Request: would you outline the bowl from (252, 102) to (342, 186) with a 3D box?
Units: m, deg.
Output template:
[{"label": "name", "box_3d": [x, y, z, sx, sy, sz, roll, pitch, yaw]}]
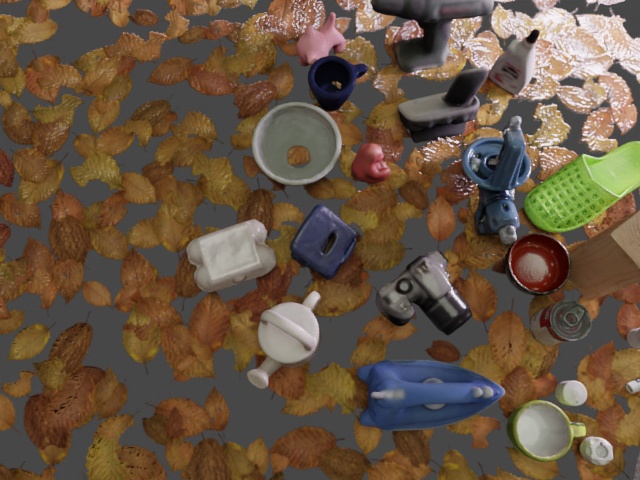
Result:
[{"label": "bowl", "box_3d": [-0.043, -0.171, 1.086, 0.167, 0.075, 0.167, 0, 75, 0]}]

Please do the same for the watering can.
[{"label": "watering can", "box_3d": [-0.053, 0.161, 0.935, 0.101, 0.194, 0.173, 11, 75, 3]}]

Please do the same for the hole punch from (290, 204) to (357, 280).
[{"label": "hole punch", "box_3d": [0.009, 0.004, 1.031, 0.101, 0.091, 0.109, 30, 77, 8]}]

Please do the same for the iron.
[{"label": "iron", "box_3d": [0.193, 0.251, 0.938, 0.258, 0.141, 0.118, -3, 75, -1]}]

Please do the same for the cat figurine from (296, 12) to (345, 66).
[{"label": "cat figurine", "box_3d": [-0.003, -0.388, 1.123, 0.067, 0.118, 0.128, 31, 77, 8]}]

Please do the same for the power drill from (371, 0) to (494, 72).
[{"label": "power drill", "box_3d": [0.201, -0.408, 1.081, 0.229, 0.208, 0.075, -13, 75, -3]}]

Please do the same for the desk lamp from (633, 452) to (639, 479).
[{"label": "desk lamp", "box_3d": [0.563, 0.404, 0.859, 0.118, 0.213, 0.203, 18, 76, 5]}]

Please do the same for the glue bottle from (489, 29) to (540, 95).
[{"label": "glue bottle", "box_3d": [0.377, -0.344, 1.082, 0.078, 0.173, 0.037, 33, 78, 9]}]

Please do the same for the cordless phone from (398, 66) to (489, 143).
[{"label": "cordless phone", "box_3d": [0.226, -0.263, 1.054, 0.147, 0.185, 0.094, -16, 75, -4]}]

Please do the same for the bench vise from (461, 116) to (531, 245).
[{"label": "bench vise", "box_3d": [0.328, -0.108, 0.994, 0.121, 0.220, 0.207, -23, 76, -6]}]

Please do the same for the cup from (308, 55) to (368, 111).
[{"label": "cup", "box_3d": [0.035, -0.299, 1.110, 0.118, 0.095, 0.091, -22, 76, -6]}]

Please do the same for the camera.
[{"label": "camera", "box_3d": [0.190, 0.105, 0.998, 0.143, 0.101, 0.136, -37, 78, -9]}]

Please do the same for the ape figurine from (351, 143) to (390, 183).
[{"label": "ape figurine", "box_3d": [0.096, -0.150, 1.072, 0.076, 0.092, 0.078, -15, 75, -4]}]

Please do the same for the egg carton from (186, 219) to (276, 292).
[{"label": "egg carton", "box_3d": [-0.159, 0.030, 1.035, 0.150, 0.069, 0.107, -20, 76, -5]}]
